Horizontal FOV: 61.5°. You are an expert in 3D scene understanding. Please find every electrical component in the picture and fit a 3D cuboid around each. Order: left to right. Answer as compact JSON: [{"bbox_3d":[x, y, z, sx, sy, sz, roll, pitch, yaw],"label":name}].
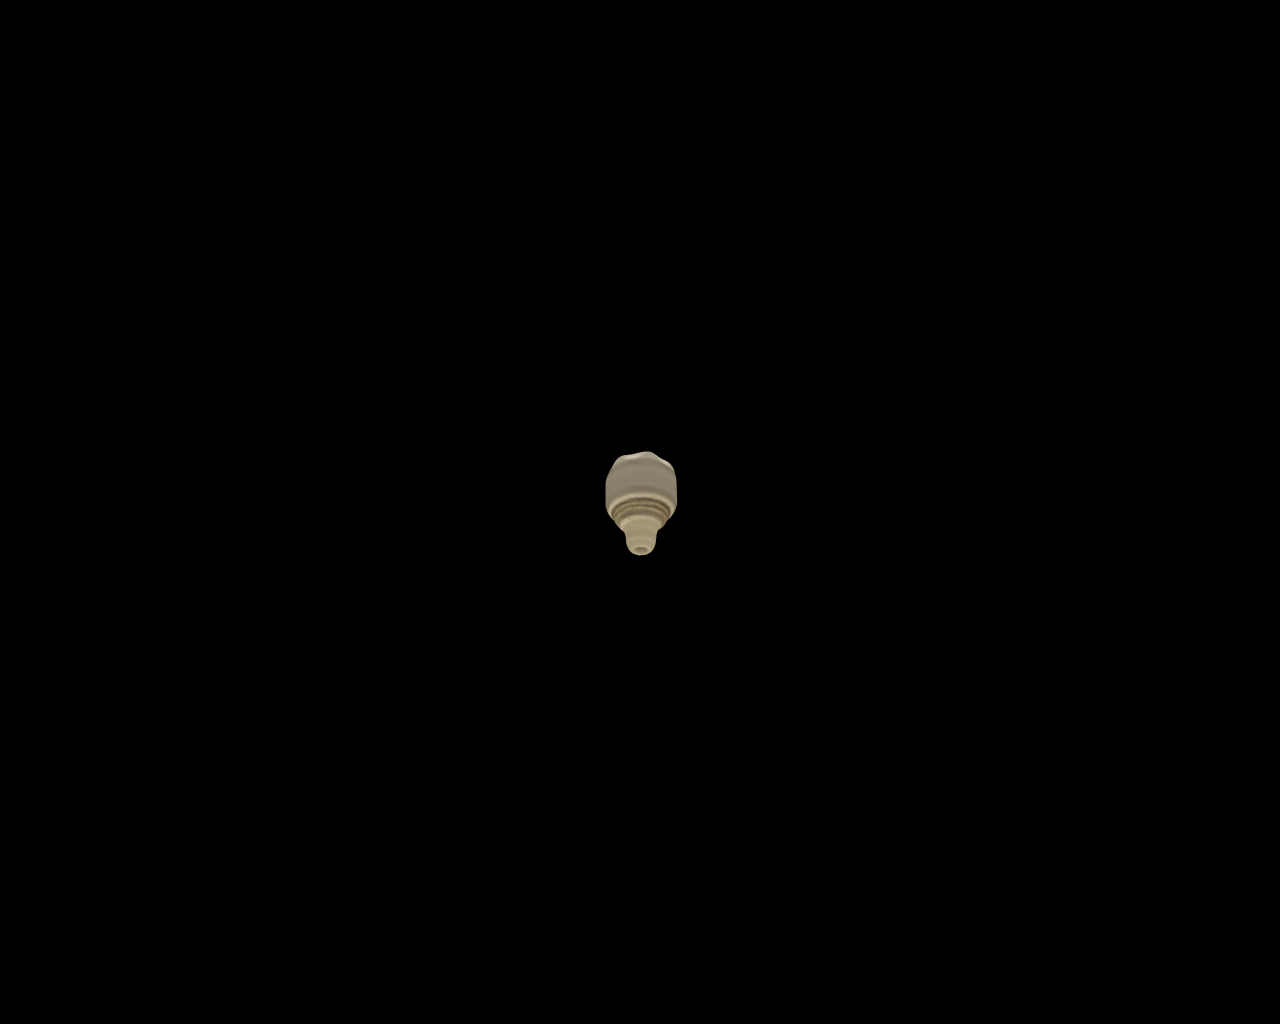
[{"bbox_3d":[0.001,-0.003,0.650,0.043,0.062,0.043,0,-32,0],"label":"electrical component"}]
